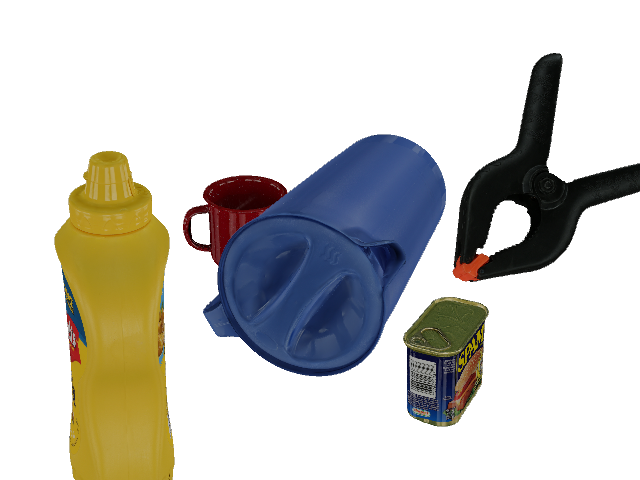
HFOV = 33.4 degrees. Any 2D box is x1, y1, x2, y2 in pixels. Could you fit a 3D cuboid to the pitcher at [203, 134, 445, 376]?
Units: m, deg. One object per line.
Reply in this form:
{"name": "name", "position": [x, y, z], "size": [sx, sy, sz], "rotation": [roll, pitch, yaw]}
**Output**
{"name": "pitcher", "position": [0.015, 0.001, 0.884], "size": [0.149, 0.145, 0.242], "rotation": [21, 29, 12]}

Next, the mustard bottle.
{"name": "mustard bottle", "position": [-0.108, 0.044, 0.565], "size": [0.058, 0.192, 0.096], "rotation": [-3, 28, -12]}

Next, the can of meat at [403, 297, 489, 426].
{"name": "can of meat", "position": [0.119, 0.115, 1.012], "size": [0.058, 0.084, 0.101], "rotation": [11, 29, 25]}

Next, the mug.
{"name": "mug", "position": [-0.095, -0.016, 1.191], "size": [0.117, 0.081, 0.093], "rotation": [-7, 29, -14]}

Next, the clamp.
{"name": "clamp", "position": [0.160, -0.032, 0.726], "size": [0.120, 0.171, 0.039], "rotation": [33, -9, 7]}
